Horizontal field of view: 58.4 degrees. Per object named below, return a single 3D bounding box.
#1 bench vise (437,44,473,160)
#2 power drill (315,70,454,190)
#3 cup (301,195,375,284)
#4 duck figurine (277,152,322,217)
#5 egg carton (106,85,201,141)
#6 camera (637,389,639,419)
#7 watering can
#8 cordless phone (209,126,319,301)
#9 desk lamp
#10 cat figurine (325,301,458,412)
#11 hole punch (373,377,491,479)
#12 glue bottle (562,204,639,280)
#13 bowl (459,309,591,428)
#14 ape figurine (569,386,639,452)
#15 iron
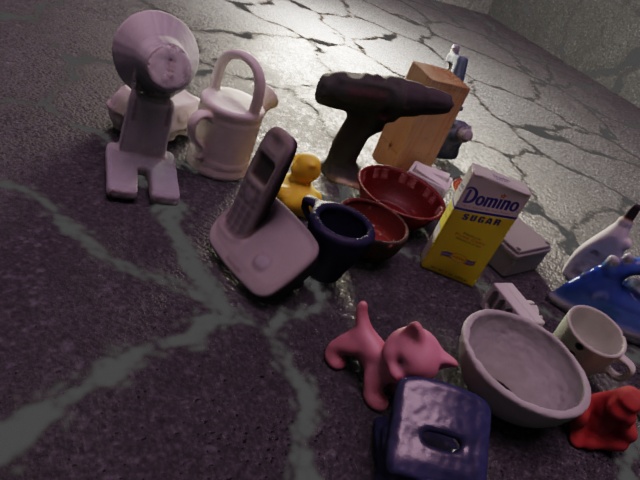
[{"bbox_3d":[0.290,-0.301,1.262,0.122,0.219,0.206,-12,47,-42],"label":"bench vise"},{"bbox_3d":[0.089,-0.193,0.998,0.230,0.208,0.075,16,33,-10],"label":"power drill"},{"bbox_3d":[0.007,0.003,0.774,0.117,0.095,0.092,40,37,24],"label":"cup"},{"bbox_3d":[-0.025,-0.094,0.899,0.078,0.086,0.104,7,36,-24],"label":"duck figurine"},{"bbox_3d":[-0.261,-0.207,0.931,0.107,0.069,0.151,34,35,17],"label":"egg carton"},{"bbox_3d":[0.517,0.236,0.748,0.143,0.101,0.136,11,35,-17],"label":"camera"},{"bbox_3d":[-0.134,-0.200,0.884,0.101,0.194,0.173,24,33,1],"label":"watering can"},{"bbox_3d":[-0.055,-0.032,0.703,0.094,0.185,0.147,-16,49,-44],"label":"cordless phone"},{"bbox_3d":[-0.230,-0.192,0.797,0.118,0.213,0.202,5,37,-25],"label":"desk lamp"},{"bbox_3d":[0.080,0.120,0.631,0.127,0.117,0.067,40,37,25],"label":"cat figurine"},{"bbox_3d":[0.113,0.202,0.560,0.109,0.091,0.101,18,33,-8],"label":"hole punch"},{"bbox_3d":[0.498,0.010,0.991,0.078,0.173,0.037,35,35,18],"label":"glue bottle"},{"bbox_3d":[0.234,0.167,0.698,0.168,0.074,0.167,16,34,-11],"label":"bowl"},{"bbox_3d":[0.351,0.211,0.691,0.077,0.092,0.076,36,35,20],"label":"ape figurine"},{"bbox_3d":[0.517,0.081,0.932,0.258,0.141,0.118,16,34,-11],"label":"iron"}]
